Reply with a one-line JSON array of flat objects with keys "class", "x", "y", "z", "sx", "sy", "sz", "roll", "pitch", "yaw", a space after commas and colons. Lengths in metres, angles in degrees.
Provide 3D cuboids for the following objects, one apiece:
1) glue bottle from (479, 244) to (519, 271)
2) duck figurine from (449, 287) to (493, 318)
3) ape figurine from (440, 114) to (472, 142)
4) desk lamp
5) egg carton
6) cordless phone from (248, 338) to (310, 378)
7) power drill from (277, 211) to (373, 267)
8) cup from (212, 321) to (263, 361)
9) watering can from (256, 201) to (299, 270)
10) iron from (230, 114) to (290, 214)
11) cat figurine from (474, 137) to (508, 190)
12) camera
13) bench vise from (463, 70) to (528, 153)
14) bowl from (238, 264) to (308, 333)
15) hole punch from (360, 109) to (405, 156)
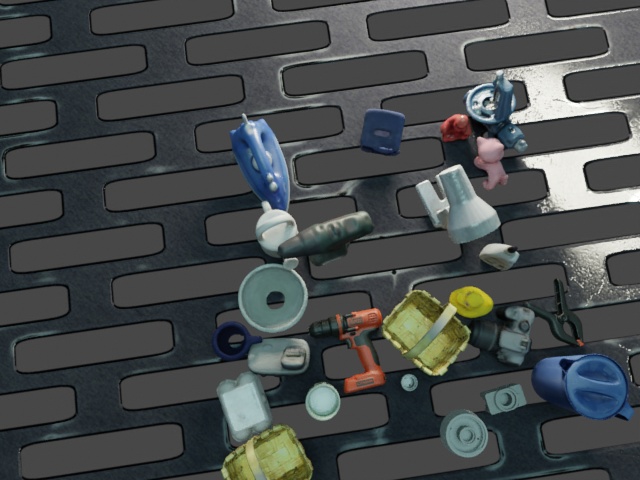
[{"class": "glue bottle", "x": 0.441, "y": 0.034, "z": 1.373, "sx": 0.078, "sy": 0.173, "sz": 0.037, "roll": 30, "pitch": 81, "yaw": 5}, {"class": "duck figurine", "x": 0.375, "y": 0.150, "z": 1.397, "sx": 0.104, "sy": 0.086, "sz": 0.077, "roll": 11, "pitch": 80, "yaw": 2}, {"class": "ape figurine", "x": 0.355, "y": -0.293, "z": 1.472, "sx": 0.077, "sy": 0.092, "sz": 0.076, "roll": 29, "pitch": 81, "yaw": 5}, {"class": "desk lamp", "x": 0.325, "y": -0.084, "z": 1.373, "sx": 0.118, "sy": 0.213, "sz": 0.203, "roll": -26, "pitch": 81, "yaw": -4}, {"class": "egg carton", "x": -0.176, "y": 0.395, "z": 1.360, "sx": 0.107, "sy": 0.069, "sz": 0.150, "roll": -22, "pitch": 81, "yaw": -4}, {"class": "cordless phone", "x": -0.097, "y": 0.274, "z": 1.323, "sx": 0.147, "sy": 0.185, "sz": 0.094, "roll": -2, "pitch": 80, "yaw": 0}, {"class": "power drill", "x": 0.012, "y": 0.005, "z": 1.359, "sx": 0.229, "sy": 0.208, "sz": 0.075, "roll": -23, "pitch": 81, "yaw": -4}, {"class": "cup", "x": -0.193, "y": 0.242, "z": 1.374, "sx": 0.117, "sy": 0.095, "sz": 0.092, "roll": -4, "pitch": 80, "yaw": -1}, {"class": "watering can", "x": -0.098, "y": -0.014, "z": 1.369, "sx": 0.173, "sy": 0.194, "sz": 0.101, "roll": 44, "pitch": 83, "yaw": 7}, {"class": "iron", "x": -0.140, "y": -0.188, "z": 1.426, "sx": 0.118, "sy": 0.141, "sz": 0.258, "roll": -24, "pitch": 81, "yaw": -4}, {"class": "cat figurine", "x": 0.437, "y": -0.201, "z": 1.443, "sx": 0.067, "sy": 0.118, "sz": 0.128, "roll": -22, "pitch": 81, "yaw": -4}, {"class": "camera", "x": 0.433, "y": 0.221, "z": 1.377, "sx": 0.136, "sy": 0.101, "sz": 0.143, "roll": 15, "pitch": 80, "yaw": 3}, {"class": "bench vise", "x": 0.455, "y": -0.323, "z": 1.412, "sx": 0.207, "sy": 0.220, "sz": 0.121, "roll": 38, "pitch": 82, "yaw": 6}, {"class": "bowl", "x": -0.113, "y": 0.144, "z": 1.402, "sx": 0.167, "sy": 0.075, "sz": 0.167, "roll": 0, "pitch": 80, "yaw": 0}, {"class": "hole punch", "x": 0.161, "y": -0.275, "z": 1.468, "sx": 0.108, "sy": 0.091, "sz": 0.101, "roll": 9, "pitch": 80, "yaw": 2}]
